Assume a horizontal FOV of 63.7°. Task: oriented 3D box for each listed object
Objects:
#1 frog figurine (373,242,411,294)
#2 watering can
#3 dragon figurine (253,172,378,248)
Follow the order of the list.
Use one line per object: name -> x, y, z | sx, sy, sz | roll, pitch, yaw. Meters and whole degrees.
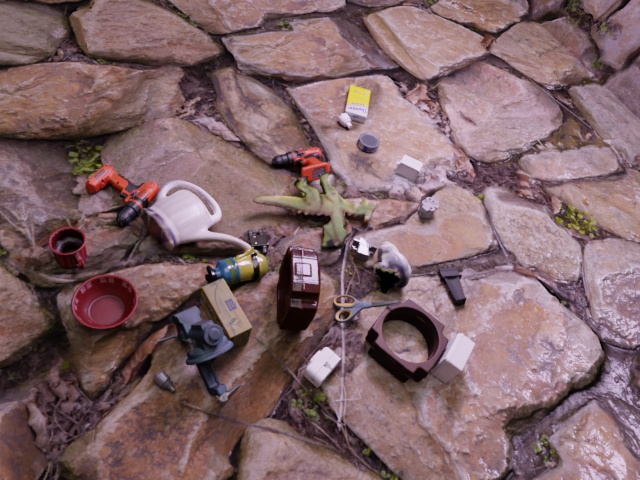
frog figurine -> 0.235, 0.072, 1.630 | 0.136, 0.121, 0.163 | 51, 39, -17
watering can -> -0.384, -0.045, 1.545 | 0.227, 0.101, 0.351 | -34, 69, -33
dragon figurine -> 0.005, -0.085, 1.697 | 0.413, 0.119, 0.246 | -17, 68, -26
